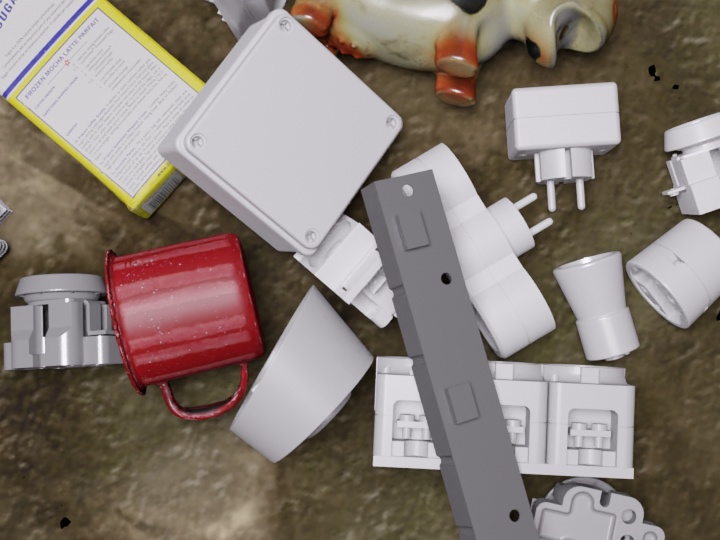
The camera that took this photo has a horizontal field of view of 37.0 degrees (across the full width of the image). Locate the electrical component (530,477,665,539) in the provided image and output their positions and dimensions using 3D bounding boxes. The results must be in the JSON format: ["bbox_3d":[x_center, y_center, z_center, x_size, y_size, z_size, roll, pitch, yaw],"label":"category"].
[{"bbox_3d":[0.143,0.160,0.671,0.078,0.057,0.058,12,87,2],"label":"electrical component"}]

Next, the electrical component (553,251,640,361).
[{"bbox_3d":[0.154,0.025,0.687,0.044,0.044,0.065,-17,92,0],"label":"electrical component"}]

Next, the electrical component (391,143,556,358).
[{"bbox_3d":[0.086,-0.021,0.682,0.074,0.052,0.138,-31,83,-2],"label":"electrical component"}]

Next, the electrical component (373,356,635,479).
[{"bbox_3d":[0.084,0.087,0.660,0.150,0.089,0.061,3,87,1],"label":"electrical component"}]

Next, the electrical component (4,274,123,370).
[{"bbox_3d":[-0.189,0.033,0.684,0.078,0.058,0.057,-5,83,21],"label":"electrical component"}]

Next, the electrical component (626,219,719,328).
[{"bbox_3d":[0.205,0.001,0.680,0.047,0.055,0.055,-40,87,-5],"label":"electrical component"}]

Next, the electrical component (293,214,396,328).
[{"bbox_3d":[0.000,0.000,0.675,0.064,0.081,0.042,40,89,-25],"label":"electrical component"}]

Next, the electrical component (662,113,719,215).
[{"bbox_3d":[0.224,-0.069,0.688,0.066,0.048,0.055,-19,94,0],"label":"electrical component"}]

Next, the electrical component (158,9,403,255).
[{"bbox_3d":[-0.048,-0.083,0.663,0.109,0.056,0.108,40,75,-21],"label":"electrical component"}]

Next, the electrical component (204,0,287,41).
[{"bbox_3d":[-0.079,-0.195,0.663,0.063,0.121,0.078,21,88,5],"label":"electrical component"}]

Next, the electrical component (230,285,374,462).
[{"bbox_3d":[-0.040,0.067,0.661,0.064,0.099,0.099,44,89,-3],"label":"electrical component"}]

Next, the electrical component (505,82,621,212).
[{"bbox_3d":[0.130,-0.076,0.689,0.066,0.047,0.076,-4,87,2],"label":"electrical component"}]
